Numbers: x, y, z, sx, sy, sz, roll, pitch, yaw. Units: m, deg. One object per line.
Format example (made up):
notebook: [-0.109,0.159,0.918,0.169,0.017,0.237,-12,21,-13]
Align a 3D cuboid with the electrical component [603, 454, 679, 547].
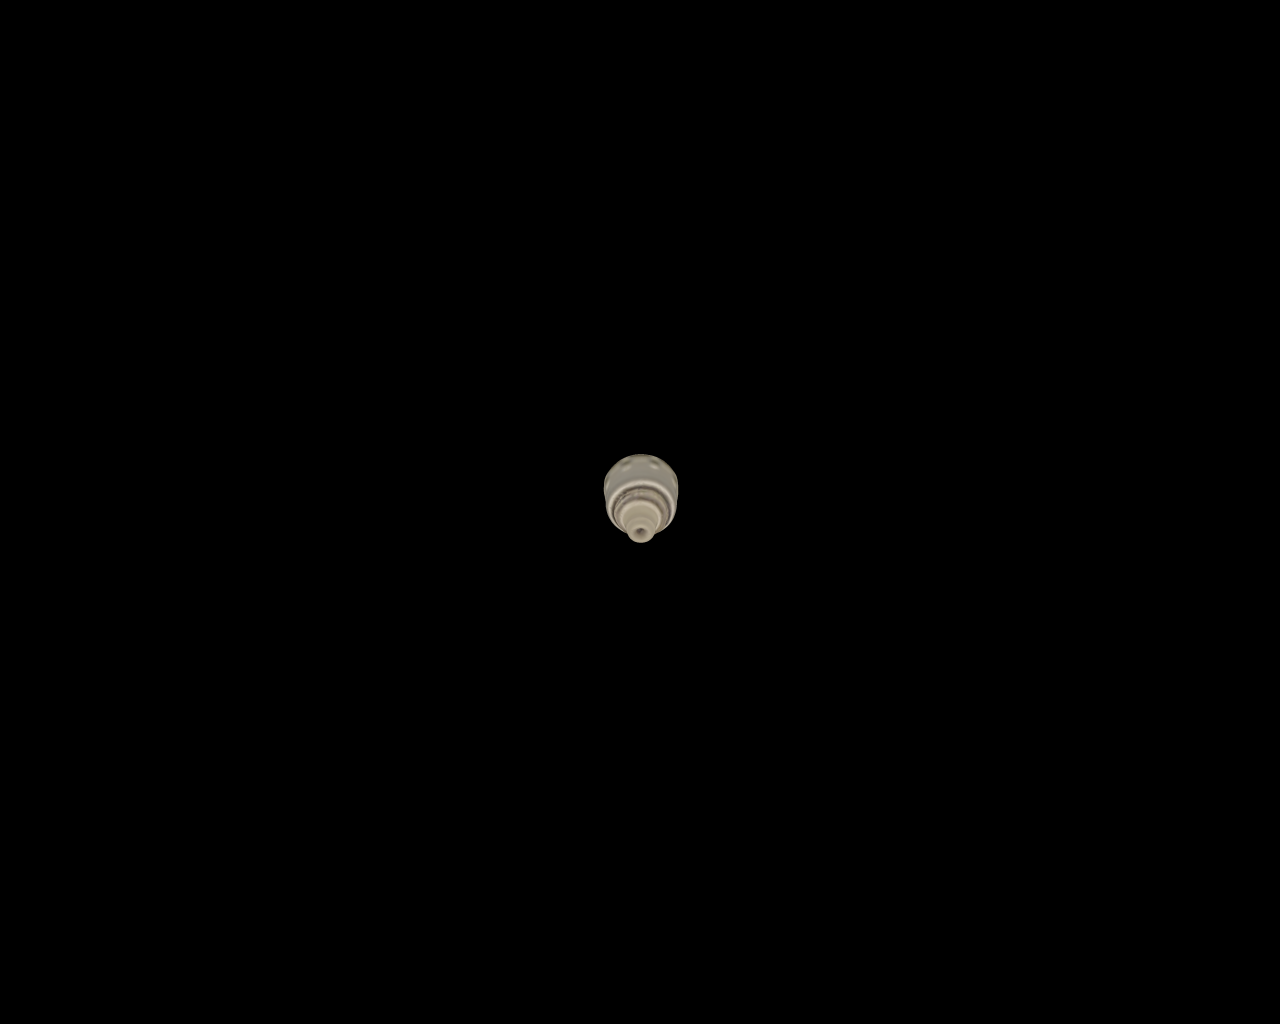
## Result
electrical component: [0.001,-0.003,0.650,0.048,0.048,0.062,0,31,0]
